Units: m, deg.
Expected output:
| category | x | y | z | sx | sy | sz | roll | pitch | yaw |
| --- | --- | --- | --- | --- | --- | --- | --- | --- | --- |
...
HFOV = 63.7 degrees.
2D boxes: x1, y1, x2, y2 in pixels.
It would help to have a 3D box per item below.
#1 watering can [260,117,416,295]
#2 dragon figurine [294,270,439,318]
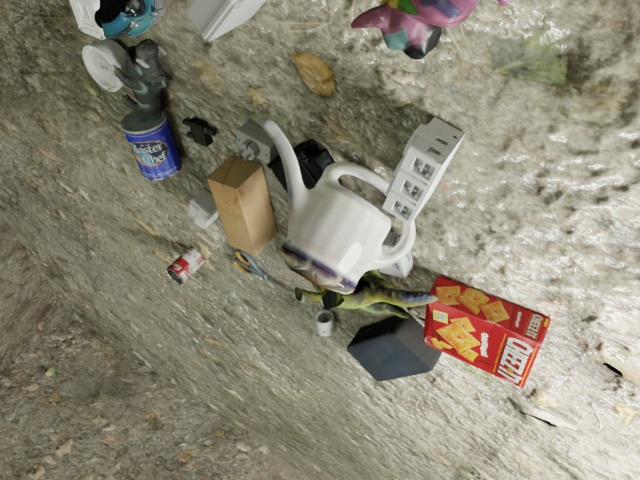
| category | x | y | z | sx | sy | sz | roll | pitch | yaw |
| --- | --- | --- | --- | --- | --- | --- | --- | --- | --- |
| watering can | 0.003 | -0.045 | 0.903 | 0.346 | 0.225 | 0.104 | 31 | 175 | -10 |
| dragon figurine | 0.109 | 0.114 | 1.080 | 0.411 | 0.123 | 0.240 | 11 | 169 | 42 |
